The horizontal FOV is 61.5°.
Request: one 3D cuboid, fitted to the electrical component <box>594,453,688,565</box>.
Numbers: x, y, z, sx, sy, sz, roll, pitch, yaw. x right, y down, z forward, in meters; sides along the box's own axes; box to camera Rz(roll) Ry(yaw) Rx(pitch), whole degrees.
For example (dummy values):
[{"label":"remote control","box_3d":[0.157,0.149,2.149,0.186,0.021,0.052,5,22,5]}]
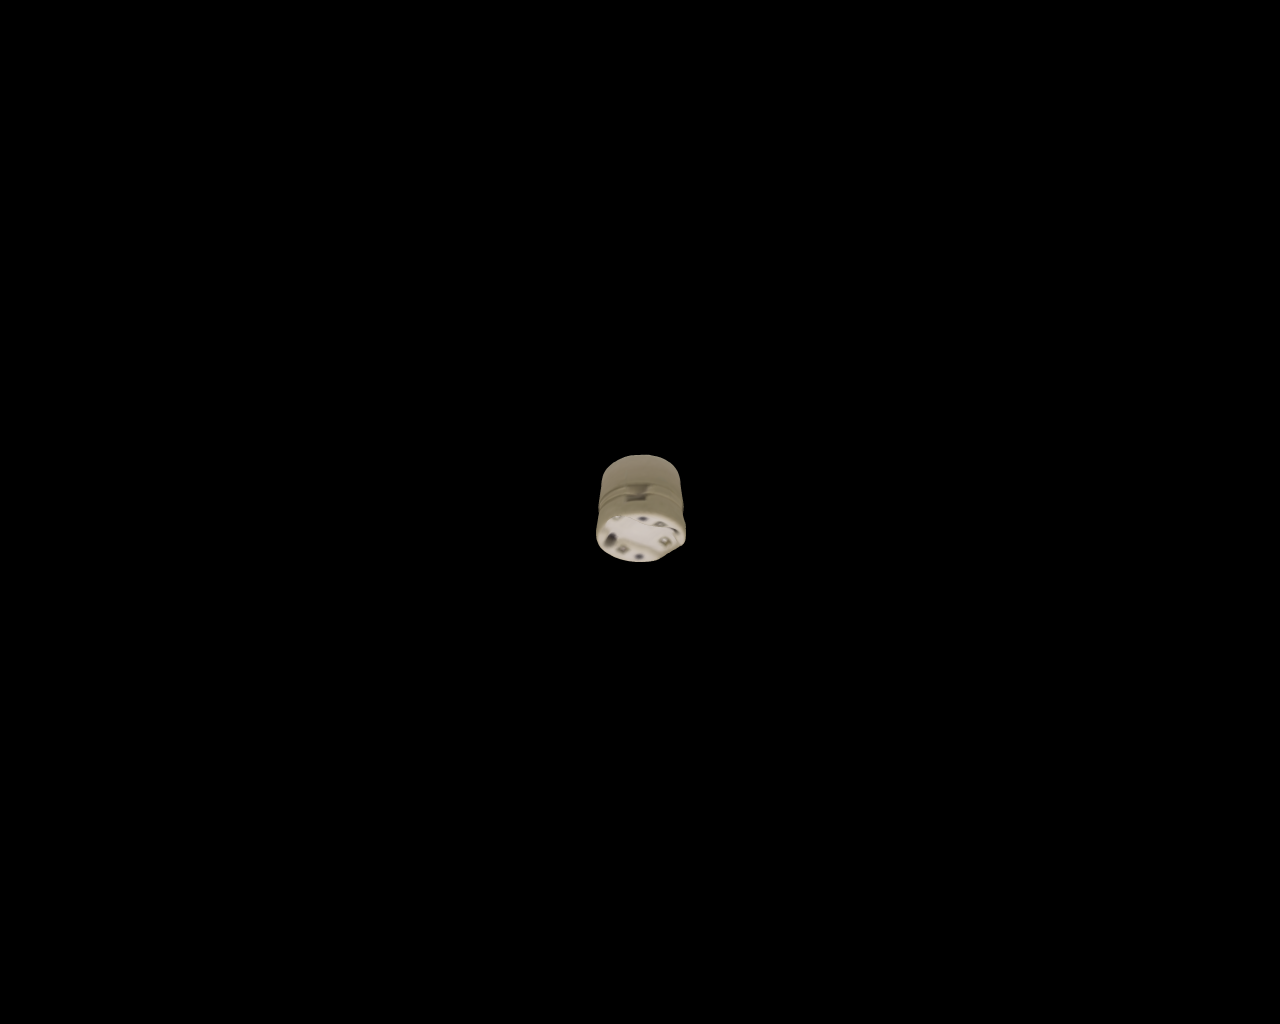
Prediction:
[{"label":"electrical component","box_3d":[0.001,-0.003,0.650,0.055,0.047,0.055,0,-37,0]}]
